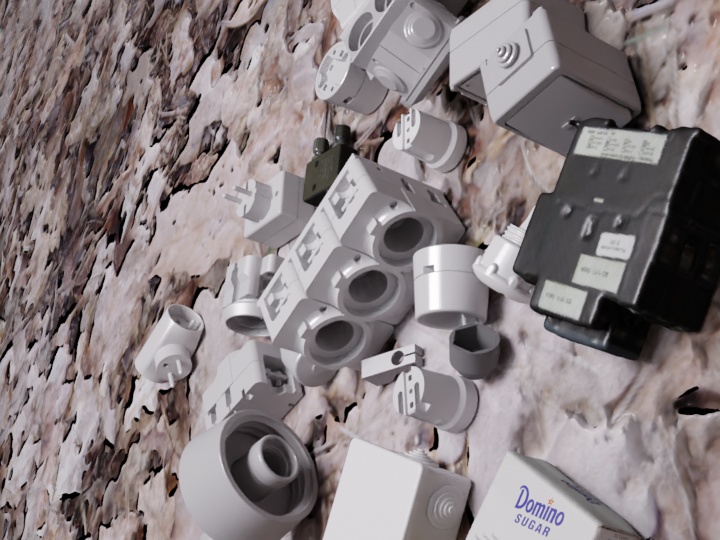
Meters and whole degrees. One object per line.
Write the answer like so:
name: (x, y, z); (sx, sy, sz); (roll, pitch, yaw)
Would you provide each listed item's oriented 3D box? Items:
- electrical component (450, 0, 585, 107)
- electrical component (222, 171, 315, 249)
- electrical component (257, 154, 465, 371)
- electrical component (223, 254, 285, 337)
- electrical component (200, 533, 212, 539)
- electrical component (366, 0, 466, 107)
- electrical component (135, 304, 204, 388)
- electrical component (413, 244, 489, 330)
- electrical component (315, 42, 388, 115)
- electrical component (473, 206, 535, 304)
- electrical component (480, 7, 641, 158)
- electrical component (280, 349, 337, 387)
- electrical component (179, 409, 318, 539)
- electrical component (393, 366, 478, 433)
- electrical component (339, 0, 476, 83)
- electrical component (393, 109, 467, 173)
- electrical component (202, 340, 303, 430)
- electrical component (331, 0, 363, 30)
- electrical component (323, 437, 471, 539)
electrical component: (0.108, -0.158, 0.773); (0.096, 0.062, 0.061); (-29, 50, 47)
electrical component: (-0.092, -0.062, 1.014); (0.066, 0.077, 0.047); (-30, 50, 47)
electrical component: (0.000, 0.000, 0.827); (0.150, 0.089, 0.061); (-56, 34, 23)
electrical component: (-0.095, 0.026, 0.992); (0.078, 0.058, 0.057); (-27, 49, 48)
electrical component: (-0.113, 0.263, 0.902); (0.043, 0.043, 0.081); (-40, 43, 40)
electrical component: (0.045, -0.171, 0.834); (0.080, 0.051, 0.080); (-55, 3, 4)
electrical component: (-0.198, 0.089, 1.127); (0.077, 0.043, 0.079); (-55, 35, 24)
electrical component: (0.064, 0.013, 0.756); (0.055, 0.055, 0.047); (-22, 59, 51)
electrical component: (-0.006, -0.171, 0.969); (0.055, 0.047, 0.055); (-33, 48, 45)
electrical component: (0.108, -0.012, 0.713); (0.062, 0.048, 0.048); (-60, 33, 5)
electrical component: (0.125, -0.117, 0.692); (0.062, 0.096, 0.061); (-40, 44, 40)
electrical component: (-0.048, 0.068, 0.912); (0.040, 0.040, 0.078); (-64, 32, 10)
electrical component: (-0.082, 0.162, 0.854); (0.060, 0.108, 0.108); (-40, 43, 31)
electrical component: (0.051, 0.088, 0.742); (0.040, 0.046, 0.040); (-33, 48, 45)
electrical component: (0.046, -0.221, 0.903); (0.121, 0.063, 0.078); (-52, 36, 27)
electrical component: (0.054, -0.102, 0.841); (0.040, 0.046, 0.040); (-33, 48, 45)
electrical component: (-0.097, 0.108, 0.956); (0.089, 0.050, 0.055); (-48, 38, 31)
electrical component: (0.010, -0.253, 0.988); (0.056, 0.050, 0.089); (-41, 42, 39)
electrical component: (0.024, 0.170, 0.736); (0.100, 0.048, 0.099); (8, 81, 58)
